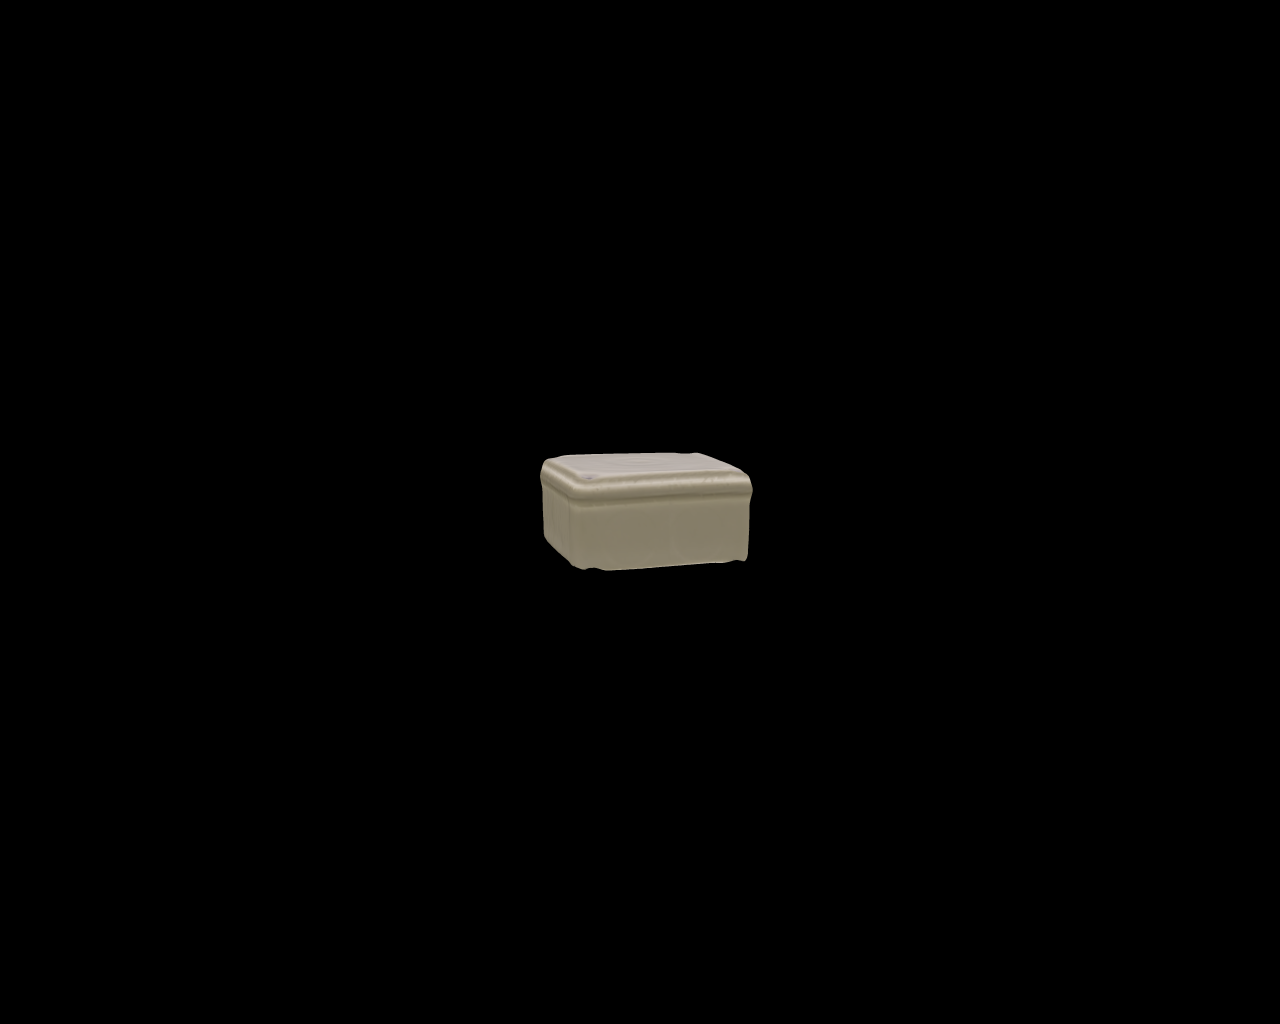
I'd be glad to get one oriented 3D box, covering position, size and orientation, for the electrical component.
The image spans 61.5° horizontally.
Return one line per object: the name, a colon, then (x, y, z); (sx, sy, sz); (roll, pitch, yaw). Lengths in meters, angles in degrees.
electrical component: (0.001, -0.003, 0.650); (0.109, 0.056, 0.109); (-3, 10, -15)
